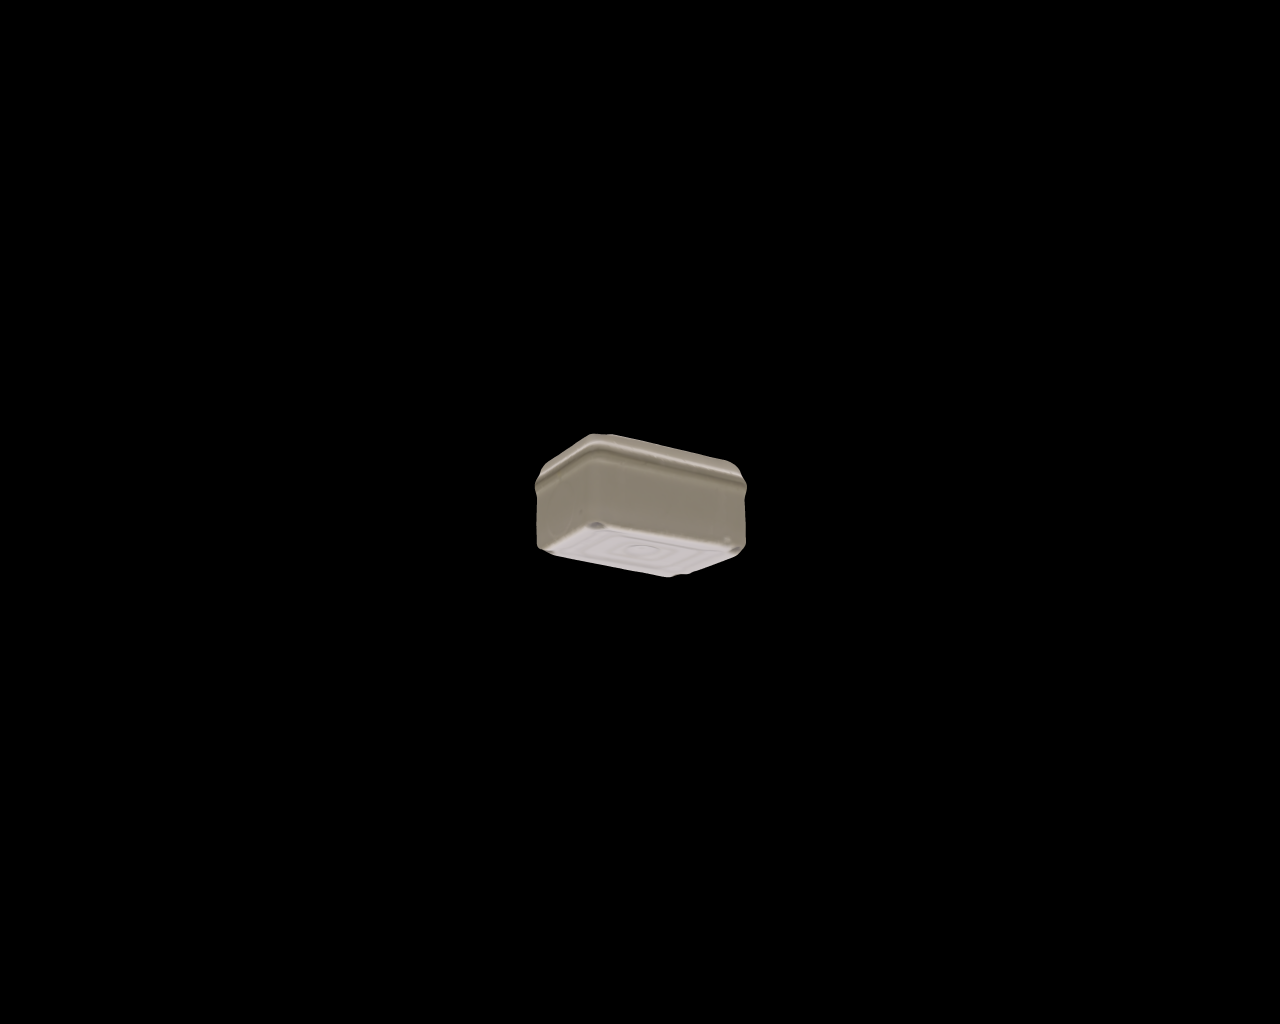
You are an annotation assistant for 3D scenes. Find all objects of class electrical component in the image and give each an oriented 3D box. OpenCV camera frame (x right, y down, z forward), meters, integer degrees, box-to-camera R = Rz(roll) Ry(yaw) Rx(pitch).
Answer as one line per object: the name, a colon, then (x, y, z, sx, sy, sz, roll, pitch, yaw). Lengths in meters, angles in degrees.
electrical component: (0.001, -0.003, 0.650, 0.113, 0.057, 0.078, 12, -23, -31)
